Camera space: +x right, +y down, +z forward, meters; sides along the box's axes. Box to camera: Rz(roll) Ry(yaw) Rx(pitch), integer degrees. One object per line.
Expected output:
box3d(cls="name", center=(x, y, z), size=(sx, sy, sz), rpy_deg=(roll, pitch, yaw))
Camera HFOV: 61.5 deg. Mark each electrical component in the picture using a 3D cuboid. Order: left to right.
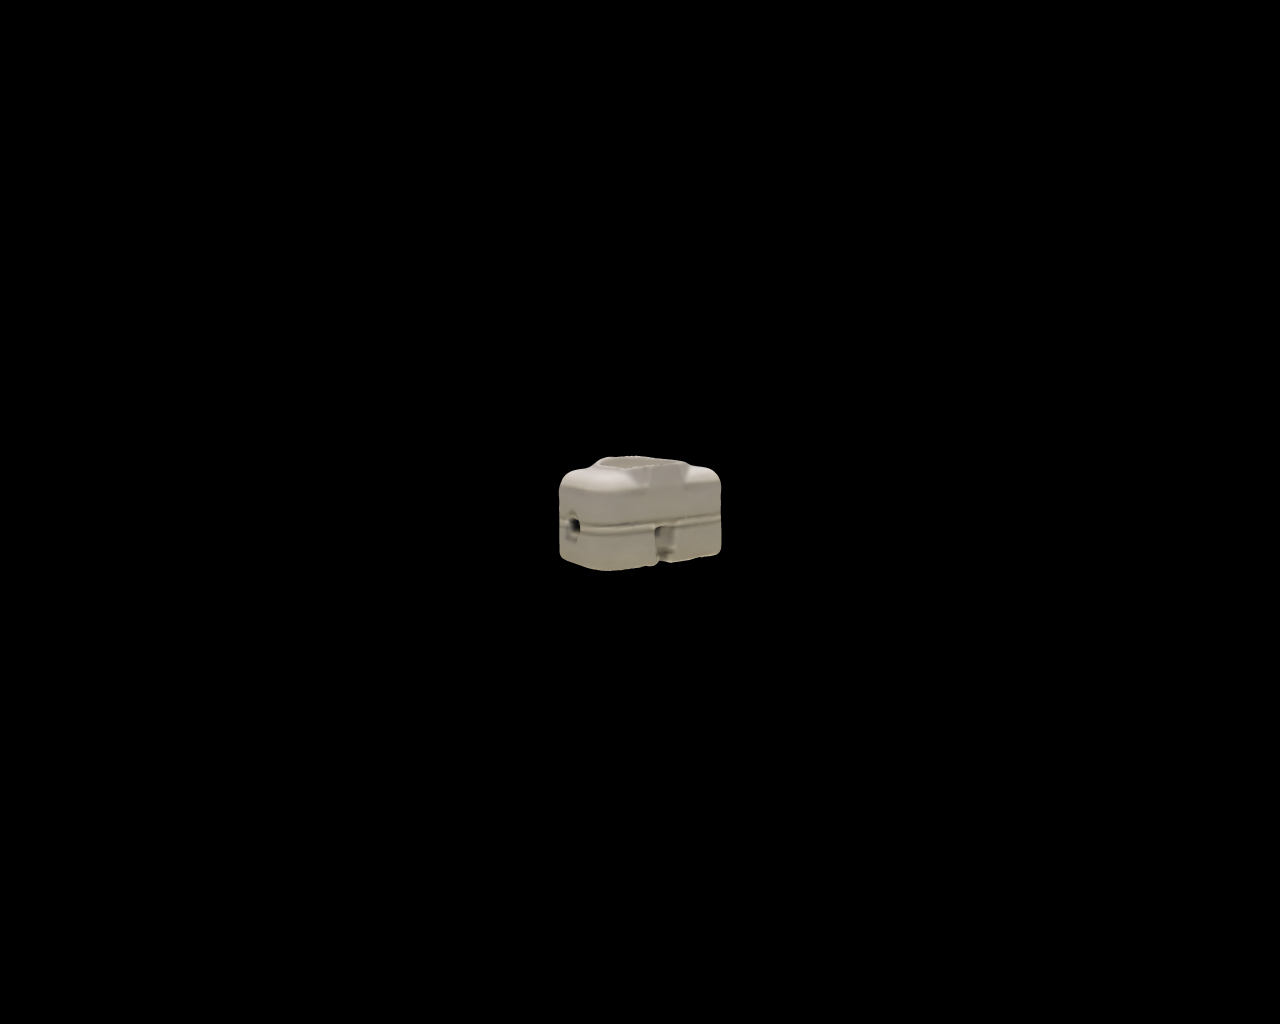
box3d(cls="electrical component", center=(0.001, -0.003, 0.650), size=(0.095, 0.059, 0.054), rpy_deg=(-6, 11, -32))
